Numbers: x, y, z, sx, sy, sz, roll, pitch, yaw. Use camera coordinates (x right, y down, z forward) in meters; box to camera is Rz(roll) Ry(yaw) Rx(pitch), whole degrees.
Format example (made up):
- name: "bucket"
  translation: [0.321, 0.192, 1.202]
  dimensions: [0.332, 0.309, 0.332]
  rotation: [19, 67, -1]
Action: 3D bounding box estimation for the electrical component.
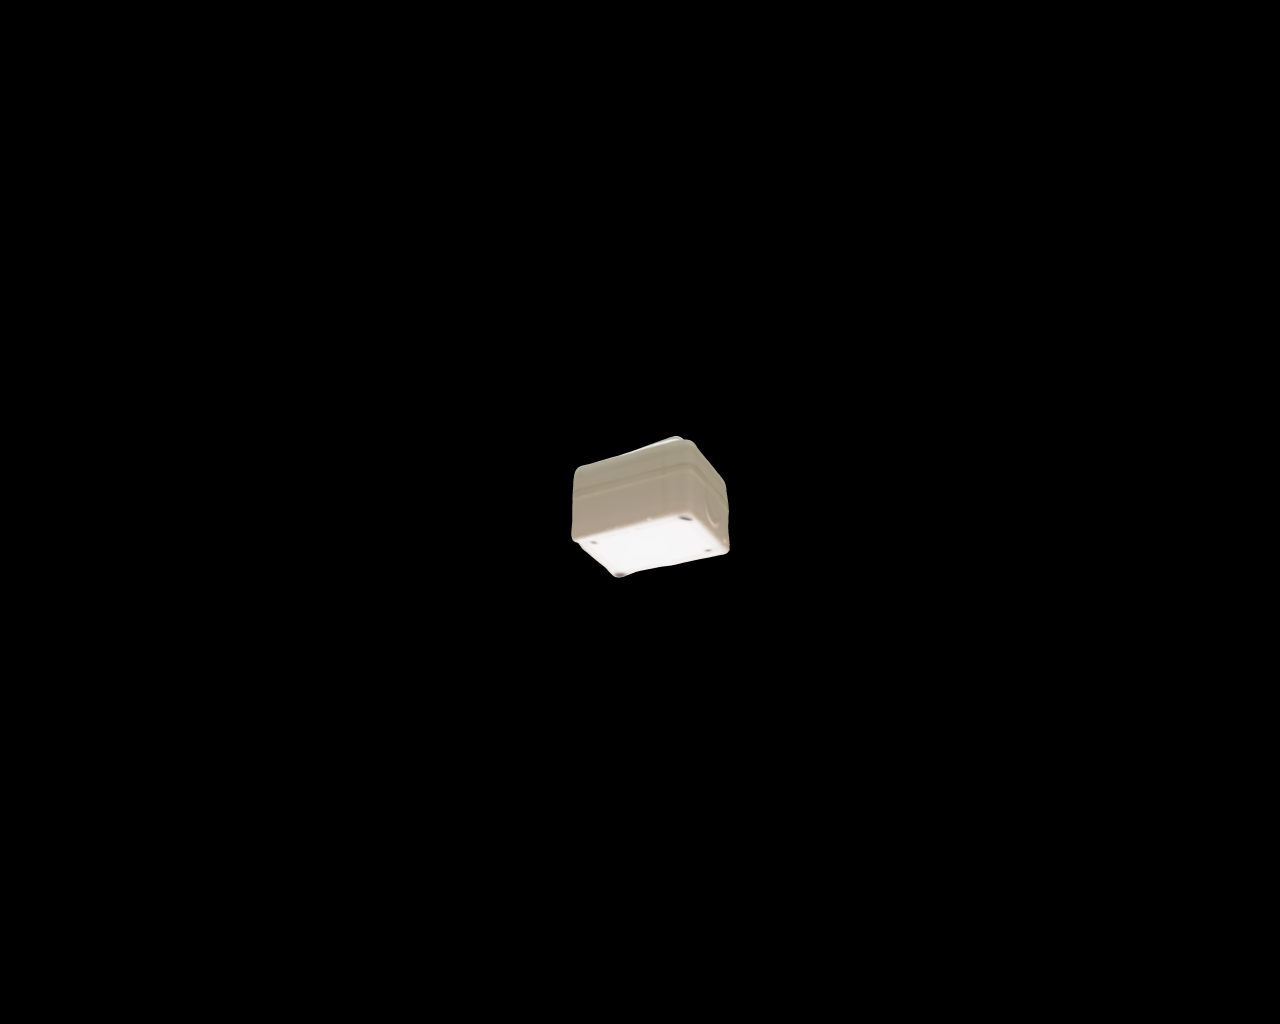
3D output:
- name: "electrical component"
  translation: [0.001, -0.003, 0.650]
  dimensions: [0.096, 0.061, 0.061]
  rotation: [-13, -32, 22]
